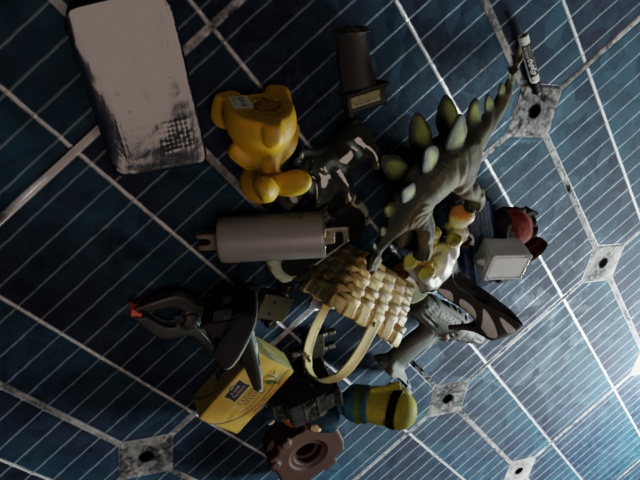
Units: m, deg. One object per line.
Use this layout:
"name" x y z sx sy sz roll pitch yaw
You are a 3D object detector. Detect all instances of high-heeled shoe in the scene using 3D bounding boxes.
"high-heeled shoe" 0.301 0.082 1.038 0.145 0.086 0.248 -9 105 21

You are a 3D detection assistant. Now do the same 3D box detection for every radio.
"radio" -0.239 -0.204 0.711 0.131 0.073 0.229 -16 120 -14

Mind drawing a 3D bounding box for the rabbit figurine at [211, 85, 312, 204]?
"rabbit figurine" -0.077 -0.121 0.795 0.122 0.162 0.173 -18 141 -29

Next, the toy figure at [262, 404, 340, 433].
"toy figure" -0.039 0.350 1.086 0.154 0.064 0.057 15 88 -11

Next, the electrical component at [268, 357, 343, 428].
"electrical component" -0.036 0.294 1.042 0.134 0.115 0.058 -19 120 -16

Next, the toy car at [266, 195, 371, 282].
"toy car" -0.002 -0.003 0.934 0.202 0.056 0.073 -37 118 -3

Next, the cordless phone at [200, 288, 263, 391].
"cordless phone" -0.125 0.183 0.872 0.089 0.147 0.184 -14 107 -4

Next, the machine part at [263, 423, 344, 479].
"machine part" -0.032 0.447 1.163 0.179 0.056 0.179 -11 121 -19

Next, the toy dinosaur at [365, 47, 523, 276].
"toy dinosaur" 0.215 -0.128 0.903 0.471 0.105 0.198 -49 138 -18

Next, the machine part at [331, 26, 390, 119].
"machine part" 0.061 -0.262 0.832 0.084 0.039 0.138 -20 125 -3

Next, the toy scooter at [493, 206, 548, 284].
"toy scooter" 0.413 -0.002 1.105 0.135 0.075 0.183 -21 126 -12

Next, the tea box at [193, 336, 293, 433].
"tea box" -0.145 0.270 1.010 0.098 0.068 0.169 35 100 -35

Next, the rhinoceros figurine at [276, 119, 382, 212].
"rhinoceros figurine" 0.012 -0.113 0.869 0.190 0.073 0.112 -41 126 1

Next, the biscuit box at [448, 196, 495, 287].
"biscuit box" 0.307 0.003 1.069 0.063 0.059 0.202 -25 123 -11

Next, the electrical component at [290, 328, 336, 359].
"electrical component" -0.014 0.204 1.059 0.094 0.021 0.063 -10 120 -17

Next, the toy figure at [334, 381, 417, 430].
"toy figure" 0.110 0.344 1.112 0.180 0.089 0.082 -1 148 14

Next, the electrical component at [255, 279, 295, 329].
"electrical component" -0.085 0.115 0.964 0.078 0.045 0.102 9 113 -32

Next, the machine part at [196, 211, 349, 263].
"machine part" -0.076 -0.005 0.855 0.243 0.079 0.079 -3 120 2

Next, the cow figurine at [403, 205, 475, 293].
"cow figurine" 0.229 0.020 0.975 0.167 0.068 0.098 -49 142 -10

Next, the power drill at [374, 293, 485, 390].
"power drill" 0.231 0.224 1.144 0.207 0.086 0.231 -43 123 8
